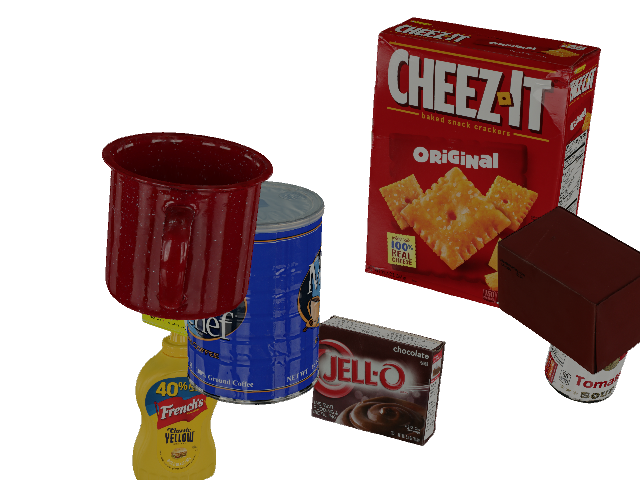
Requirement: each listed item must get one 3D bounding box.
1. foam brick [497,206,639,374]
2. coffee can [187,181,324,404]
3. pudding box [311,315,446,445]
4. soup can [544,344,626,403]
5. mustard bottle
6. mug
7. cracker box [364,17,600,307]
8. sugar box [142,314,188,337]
[{"bbox_3d":[0.144,0.026,0.603,0.051,0.053,0.078,-27,41,-23],"label":"foam brick"},{"bbox_3d":[-0.050,0.037,0.798,0.103,0.140,0.103,1,20,-1],"label":"coffee can"},{"bbox_3d":[0.050,0.123,0.951,0.114,0.090,0.039,10,17,22],"label":"pudding box"},{"bbox_3d":[0.247,0.089,0.972,0.068,0.102,0.068,4,37,-3],"label":"soup can"},{"bbox_3d":[-0.166,0.186,1.235,0.096,0.192,0.058,0,16,-17],"label":"mustard bottle"},{"bbox_3d":[-0.076,-0.003,0.585,0.093,0.081,0.117,5,22,-8],"label":"mug"},{"bbox_3d":[0.124,-0.059,0.866,0.164,0.214,0.072,16,29,27],"label":"cracker box"},{"bbox_3d":[-0.099,0.043,1.119,0.093,0.048,0.176,15,31,24],"label":"sugar box"}]
